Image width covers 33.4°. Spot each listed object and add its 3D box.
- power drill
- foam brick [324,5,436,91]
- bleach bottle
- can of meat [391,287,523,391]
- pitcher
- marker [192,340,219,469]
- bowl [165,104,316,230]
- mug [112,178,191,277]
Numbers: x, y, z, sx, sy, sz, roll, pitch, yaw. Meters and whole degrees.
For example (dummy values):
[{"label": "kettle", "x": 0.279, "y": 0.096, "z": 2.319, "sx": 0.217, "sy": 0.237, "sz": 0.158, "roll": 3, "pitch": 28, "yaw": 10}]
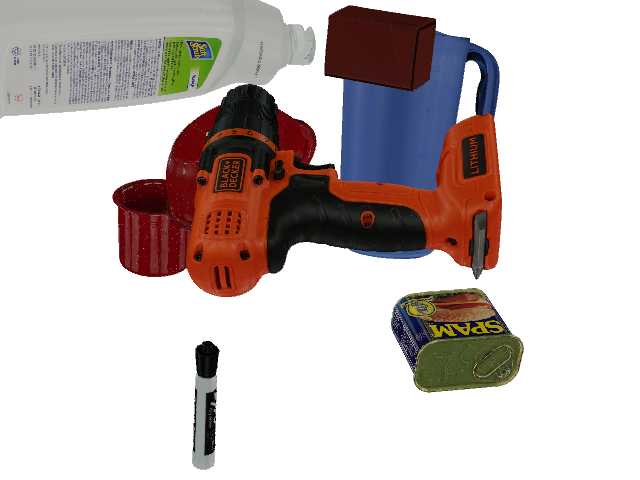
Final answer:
[{"label": "power drill", "x": 0.015, "y": -0.039, "z": 0.665, "sx": 0.187, "sy": 0.057, "sz": 0.184, "roll": -2, "pitch": 43, "yaw": 6}, {"label": "foam brick", "x": 0.048, "y": -0.157, "z": 0.866, "sx": 0.078, "sy": 0.051, "sz": 0.052, "roll": 14, "pitch": 25, "yaw": 19}, {"label": "bleach bottle", "x": -0.129, "y": -0.140, "z": 0.799, "sx": 0.250, "sy": 0.068, "sz": 0.103, "roll": -3, "pitch": -35, "yaw": -17}, {"label": "can of meat", "x": 0.123, "y": 0.089, "z": 0.986, "sx": 0.102, "sy": 0.057, "sz": 0.084, "roll": -3, "pitch": 31, "yaw": -14}, {"label": "pitcher", "x": 0.093, "y": -0.107, "z": 1.149, "sx": 0.149, "sy": 0.243, "sz": 0.144, "roll": 11, "pitch": 13, "yaw": 31}, {"label": "marker", "x": -0.094, "y": 0.134, "z": 0.869, "sx": 0.020, "sy": 0.121, "sz": 0.020, "roll": 4, "pitch": 28, "yaw": -2}, {"label": "bowl", "x": -0.088, "y": -0.083, "z": 1.007, "sx": 0.162, "sy": 0.055, "sz": 0.162, "roll": -21, "pitch": 35, "yaw": 15}, {"label": "mug", "x": -0.188, "y": -0.017, "z": 1.182, "sx": 0.093, "sy": 0.081, "sz": 0.117, "roll": -15, "pitch": 33, "yaw": -33}]
